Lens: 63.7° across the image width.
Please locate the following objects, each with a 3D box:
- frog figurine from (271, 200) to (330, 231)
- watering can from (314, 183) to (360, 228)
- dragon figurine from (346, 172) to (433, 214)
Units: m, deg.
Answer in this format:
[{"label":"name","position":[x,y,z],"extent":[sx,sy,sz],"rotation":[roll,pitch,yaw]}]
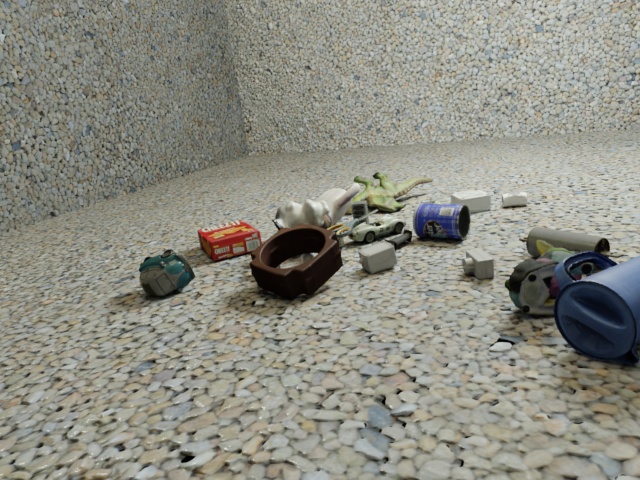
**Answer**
[{"label":"frog figurine","position":[-0.053,-0.068,1.551],"extent":[0.160,0.138,0.121],"rotation":[-42,-10,-11]},{"label":"watering can","position":[0.005,-0.089,1.767],"extent":[0.228,0.103,0.343],"rotation":[-46,9,-38]},{"label":"dragon figurine","position":[0.264,-0.164,1.990],"extent":[0.410,0.119,0.248],"rotation":[-10,34,-1]}]
